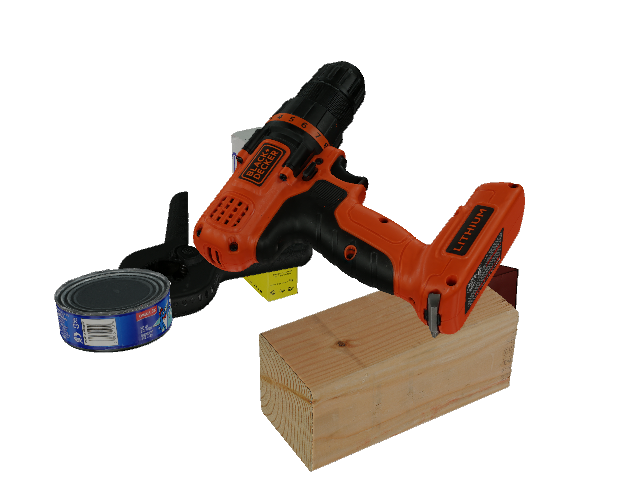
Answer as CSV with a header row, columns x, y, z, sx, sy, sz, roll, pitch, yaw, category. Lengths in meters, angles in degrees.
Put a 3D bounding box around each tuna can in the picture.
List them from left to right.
x,y,z,sx,sy,sz,roll,pitch,yaw,category
-0.155,0.052,0.803,0.086,0.034,0.086,-3,20,1,tuna can

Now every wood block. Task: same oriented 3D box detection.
x,y,z,sx,sy,sz,roll,pitch,yaw,category
0.059,0.104,0.920,0.205,0.090,0.091,-18,37,-25,wood block

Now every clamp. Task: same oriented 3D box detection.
x,y,z,sx,sy,sz,roll,pitch,yaw,category
-0.131,0.019,1.008,0.165,0.036,0.209,25,37,29,clamp

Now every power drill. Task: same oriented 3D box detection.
x,y,z,sx,sy,sz,roll,pitch,yaw,category
0.035,-0.031,0.705,0.188,0.184,0.057,22,-28,23,power drill

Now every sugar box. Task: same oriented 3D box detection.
x,y,z,sx,sy,sz,roll,pitch,yaw,category
-0.063,-0.030,1.204,0.048,0.176,0.093,-15,28,-25,sugar box

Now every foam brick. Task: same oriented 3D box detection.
x,y,z,sx,sy,sz,roll,pitch,yaw,category
0.168,0.065,1.108,0.051,0.078,0.053,-14,19,-42,foam brick
